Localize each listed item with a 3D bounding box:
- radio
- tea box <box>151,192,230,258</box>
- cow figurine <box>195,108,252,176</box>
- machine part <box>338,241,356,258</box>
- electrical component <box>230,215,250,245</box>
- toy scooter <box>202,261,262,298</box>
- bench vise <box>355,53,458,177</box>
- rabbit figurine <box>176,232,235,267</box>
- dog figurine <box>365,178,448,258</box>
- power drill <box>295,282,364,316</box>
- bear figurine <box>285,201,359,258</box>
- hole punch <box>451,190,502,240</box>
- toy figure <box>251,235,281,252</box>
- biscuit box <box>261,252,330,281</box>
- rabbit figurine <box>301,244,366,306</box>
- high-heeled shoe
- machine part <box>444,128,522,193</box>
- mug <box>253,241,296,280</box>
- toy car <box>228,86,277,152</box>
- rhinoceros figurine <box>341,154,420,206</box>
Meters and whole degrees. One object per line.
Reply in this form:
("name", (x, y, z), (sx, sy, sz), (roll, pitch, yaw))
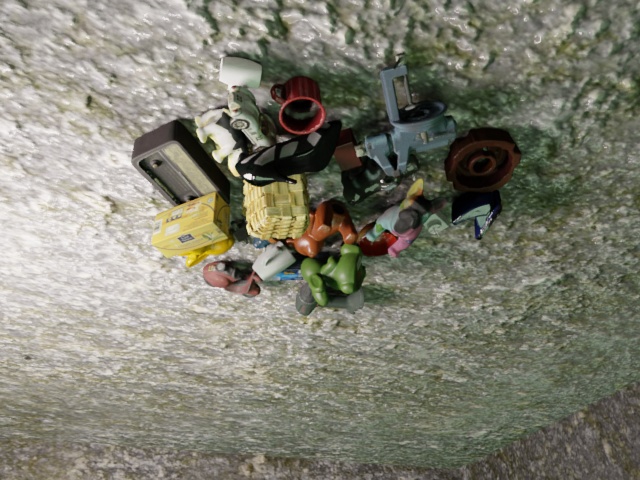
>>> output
("radio", (-0.313, -0.153, 1.221), (0.131, 0.073, 0.229), (-18, 140, 15))
("tea box", (-0.297, -0.033, 1.244), (0.170, 0.098, 0.068), (-16, 141, 17))
("cow figurine", (-0.190, -0.214, 1.171), (0.098, 0.068, 0.167), (-24, 139, 12))
("machine part", (0.063, 0.056, 1.539), (0.039, 0.084, 0.138), (28, 130, 11))
("electrical component", (-0.199, -0.027, 1.418), (0.063, 0.021, 0.093), (-34, 140, -9))
("toy scooter", (-0.237, 0.108, 1.531), (0.184, 0.075, 0.135), (26, 151, -23))
("bench vise", (0.167, -0.262, 1.121), (0.224, 0.129, 0.240), (-7, 122, 17))
("rabbit figurine", (-0.308, 0.010, 1.400), (0.173, 0.122, 0.162), (4, 147, -43))
("dog figurine", (0.224, -0.066, 1.316), (0.108, 0.191, 0.219), (42, 133, 3))
("power drill", (0.028, 0.180, 1.649), (0.207, 0.086, 0.232), (-1, 156, -19))
("bear figurine", (-0.003, -0.007, 1.404), (0.120, 0.132, 0.195), (19, 129, -28))
("hole punch", (0.397, -0.081, 1.365), (0.092, 0.142, 0.115), (28, 124, -2))
("toy figure", (-0.115, -0.026, 1.411), (0.154, 0.064, 0.057), (-36, 154, 27))
("biscuit box", (-0.072, 0.077, 1.548), (0.203, 0.063, 0.059), (-1, 142, -5))
("rabbit figurine", (0.025, 0.099, 1.456), (0.170, 0.159, 0.121), (3, 141, 21))
("high-heeled shoe", (-0.063, -0.192, 1.142), (0.145, 0.249, 0.086), (19, 139, 23))
("machine part", (0.385, -0.188, 1.281), (0.179, 0.056, 0.179), (-3, 140, -2))
("mug", (-0.130, 0.058, 1.458), (0.107, 0.081, 0.109), (-43, 171, -4))
("toy car", (-0.135, -0.240, 1.100), (0.056, 0.073, 0.201), (-11, 161, 13))
("rhinoceros figurine", (0.138, -0.148, 1.253), (0.190, 0.112, 0.073), (-26, 134, 13))
